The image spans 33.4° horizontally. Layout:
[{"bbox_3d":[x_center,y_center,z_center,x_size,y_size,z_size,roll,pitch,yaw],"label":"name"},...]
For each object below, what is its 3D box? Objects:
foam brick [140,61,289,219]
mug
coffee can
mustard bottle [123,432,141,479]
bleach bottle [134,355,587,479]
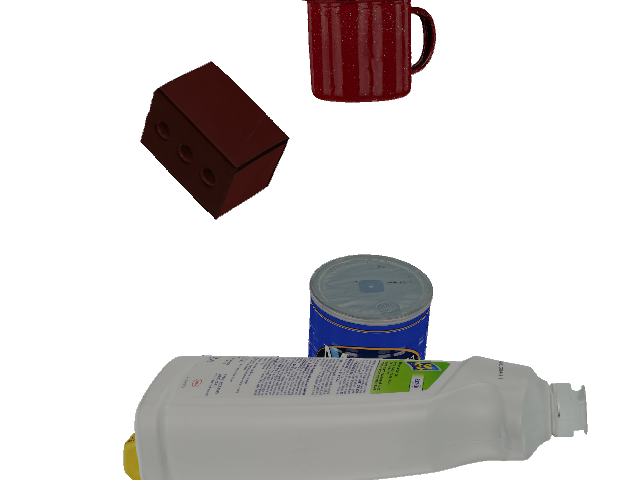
[{"bbox_3d":[-0.069,-0.065,0.686,0.051,0.078,0.053,-34,-17,-37],"label":"foam brick"},{"bbox_3d":[0.042,-0.158,0.864,0.117,0.081,0.093,-11,18,-29],"label":"mug"},{"bbox_3d":[0.040,0.097,0.916,0.103,0.140,0.103,2,29,-1],"label":"coffee can"},{"bbox_3d":[-0.112,0.184,1.059,0.096,0.058,0.191,7,18,15],"label":"mustard bottle"},{"bbox_3d":[0.027,0.105,0.624,0.251,0.068,0.102,-3,17,10],"label":"bleach bottle"}]
